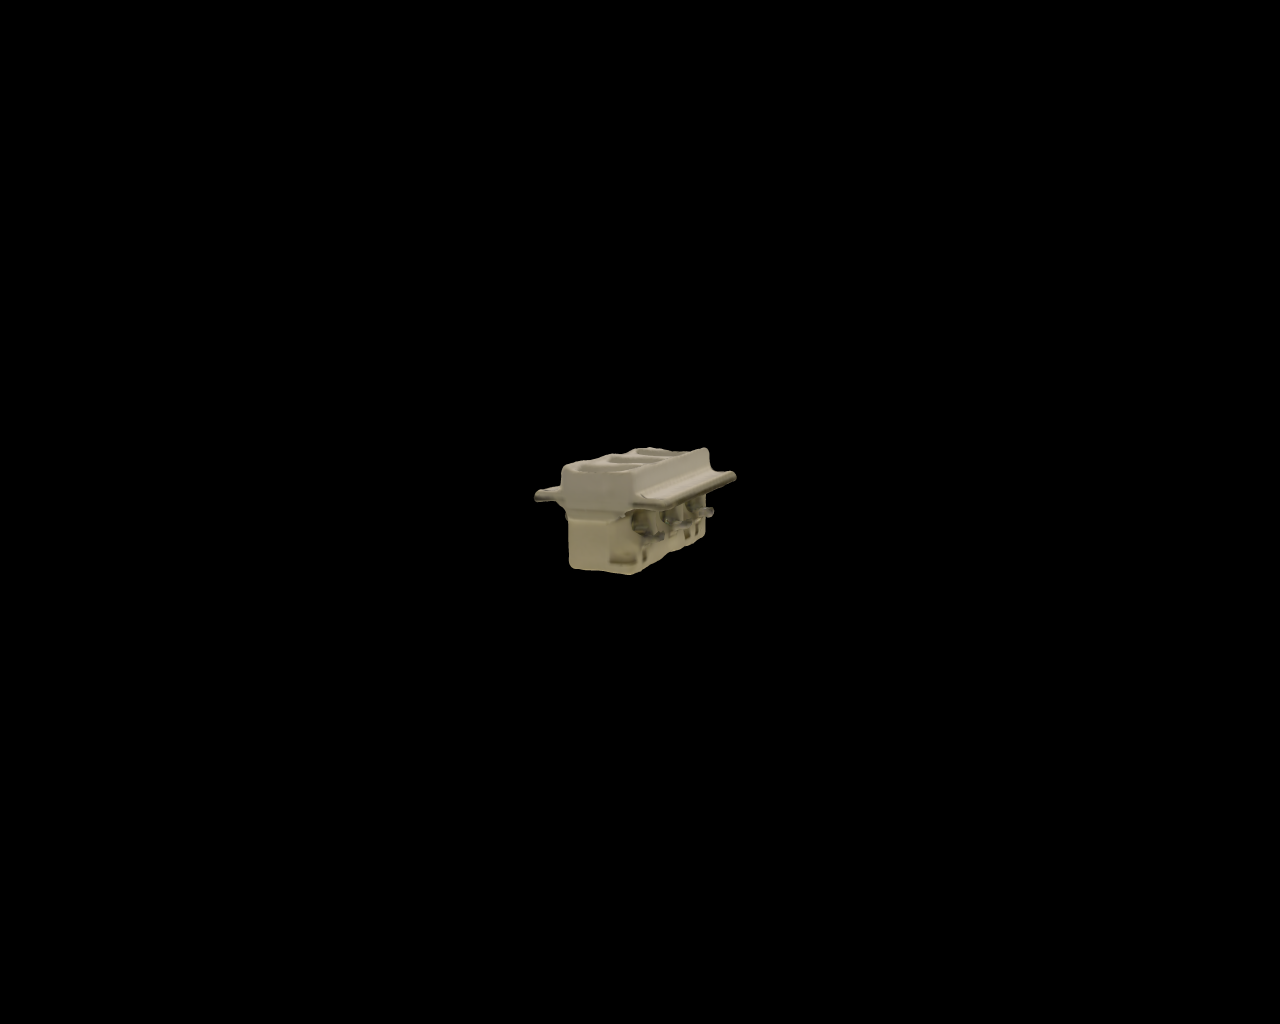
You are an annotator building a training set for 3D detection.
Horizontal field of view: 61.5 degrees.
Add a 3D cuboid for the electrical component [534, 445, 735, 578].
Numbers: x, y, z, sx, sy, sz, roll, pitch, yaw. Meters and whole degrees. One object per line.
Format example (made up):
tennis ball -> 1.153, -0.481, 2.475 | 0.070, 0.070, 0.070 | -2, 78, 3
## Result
electrical component -> 0.001, -0.003, 0.650 | 0.079, 0.063, 0.121 | 4, 10, 23
